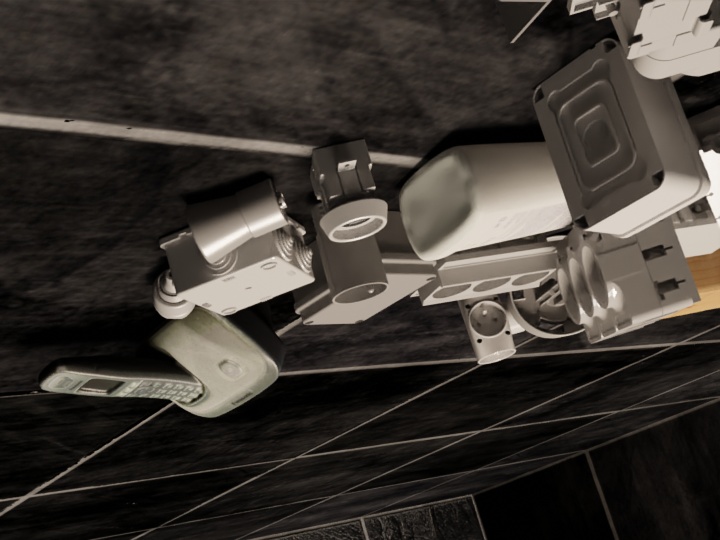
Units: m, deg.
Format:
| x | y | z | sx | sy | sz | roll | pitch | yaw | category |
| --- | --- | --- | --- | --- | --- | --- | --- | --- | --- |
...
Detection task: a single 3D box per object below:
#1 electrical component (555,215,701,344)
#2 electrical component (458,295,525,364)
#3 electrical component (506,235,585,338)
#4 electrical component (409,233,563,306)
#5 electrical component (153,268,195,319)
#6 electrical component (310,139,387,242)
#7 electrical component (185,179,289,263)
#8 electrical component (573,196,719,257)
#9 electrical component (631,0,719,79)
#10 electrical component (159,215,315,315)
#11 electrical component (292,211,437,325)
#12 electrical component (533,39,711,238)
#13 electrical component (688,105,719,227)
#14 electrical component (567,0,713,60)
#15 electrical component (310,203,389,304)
| x | y | z | sx | sy | sz | roll | pitch | yaw | category |
| --- | --- | --- | --- | --- | --- | --- | --- | --- | --- |
| 0.205 | 0.003 | 0.857 | 0.062 | 0.089 | 0.150 | -17 | 171 | -3 | electrical component |
| 0.155 | 0.054 | 1.176 | 0.079 | 0.077 | 0.044 | -16 | 162 | -5 | electrical component |
| 0.197 | 0.019 | 1.081 | 0.099 | 0.099 | 0.064 | -14 | 168 | -7 | electrical component |
| 0.108 | -0.014 | 0.953 | 0.121 | 0.063 | 0.078 | -8 | 160 | -24 | electrical component |
| -0.148 | 0.015 | 0.857 | 0.035 | 0.035 | 0.061 | -12 | 159 | -13 | electrical component |
| -0.009 | -0.053 | 0.743 | 0.048 | 0.055 | 0.066 | -13 | 162 | -10 | electrical component |
| -0.083 | -0.037 | 0.751 | 0.065 | 0.044 | 0.044 | -23 | 162 | 3 | electrical component |
| 0.285 | -0.052 | 0.999 | 0.150 | 0.061 | 0.089 | -8 | 161 | -24 | electrical component |
| 0.205 | -0.153 | 0.635 | 0.095 | 0.053 | 0.059 | -16 | 162 | -1 | electrical component |
| -0.091 | -0.007 | 0.820 | 0.100 | 0.048 | 0.100 | -21 | 162 | 13 | electrical component |
| 0.000 | 0.000 | 0.907 | 0.078 | 0.057 | 0.113 | 1 | 155 | -44 | electrical component |
| 0.173 | -0.086 | 0.713 | 0.057 | 0.113 | 0.078 | 4 | 153 | -41 | electrical component |
| 0.300 | -0.086 | 0.875 | 0.050 | 0.055 | 0.089 | -22 | 126 | 19 | electrical component |
| 0.153 | -0.163 | 0.545 | 0.079 | 0.063 | 0.121 | -17 | 162 | 0 | electrical component |
| -0.010 | -0.020 | 0.799 | 0.043 | 0.081 | 0.043 | -14 | 163 | -4 | electrical component |
